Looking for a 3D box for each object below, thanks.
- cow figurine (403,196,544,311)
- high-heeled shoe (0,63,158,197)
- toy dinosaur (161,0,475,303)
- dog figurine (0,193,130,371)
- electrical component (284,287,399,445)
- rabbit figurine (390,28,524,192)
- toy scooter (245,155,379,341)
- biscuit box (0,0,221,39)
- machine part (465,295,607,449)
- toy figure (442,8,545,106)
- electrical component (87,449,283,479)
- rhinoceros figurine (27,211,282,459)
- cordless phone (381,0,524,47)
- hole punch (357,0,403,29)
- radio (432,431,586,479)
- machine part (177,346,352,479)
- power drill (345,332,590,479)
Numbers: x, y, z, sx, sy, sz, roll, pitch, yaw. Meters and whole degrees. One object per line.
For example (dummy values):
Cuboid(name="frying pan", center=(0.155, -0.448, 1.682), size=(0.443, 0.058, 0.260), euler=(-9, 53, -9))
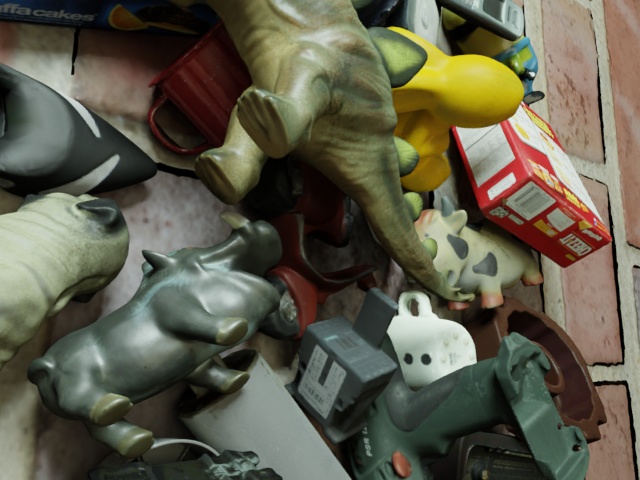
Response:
Cuboid(name="cow figurine", center=(0.166, 0.013, 0.605), size=(0.195, 0.085, 0.127), euler=(-12, 86, -41))
Cuboid(name="high-heeled shoe", center=(-0.202, -0.087, 0.316), size=(0.248, 0.145, 0.086), euler=(9, 77, -33))
Cuboid(name="toy dinosaur", center=(-0.002, -0.114, 0.389), size=(0.198, 0.105, 0.470), euler=(-40, 113, -37))
Cuboid(name="dog figurine", center=(-0.205, 0.058, 0.326), size=(0.190, 0.121, 0.172), euler=(-7, 119, -54))
Cuboid(name="electrical component", center=(0.023, 0.099, 0.447), size=(0.048, 0.075, 0.119), euler=(-8, 130, -46))
Cuboid(name="rabbit figurine", center=(0.113, -0.142, 0.543), size=(0.162, 0.173, 0.122), euler=(31, 68, -33))
Cuboid(name="toy scooter", center=(-0.001, -0.001, 0.492), size=(0.135, 0.075, 0.183), euler=(5, 81, -36))
Cuboid(name="biscuit box", center=(-0.168, -0.203, 0.416), size=(0.202, 0.063, 0.059), euler=(-10, 87, -37))
Cuboid(name="machine part", center=(0.242, 0.151, 0.611), size=(0.179, 0.056, 0.179), euler=(27, 38, -23))
Cuboid(name="toy figure", center=(0.229, -0.254, 0.708), size=(0.089, 0.082, 0.180), euler=(-38, 106, -37))
Cuboid(name="electrical component", center=(-0.091, 0.207, 0.335), size=(0.115, 0.058, 0.134), euler=(9, 90, -32))
Cuboid(name="rhinoceros figurine", center=(-0.097, 0.056, 0.372), size=(0.190, 0.112, 0.073), euler=(-38, 145, -27))
Cuboid(name="cordless phone", center=(0.154, -0.245, 0.619), size=(0.184, 0.089, 0.146), euler=(16, 71, -18))
Cuboid(name="hole punch", center=(0.040, -0.247, 0.541), size=(0.092, 0.142, 0.116), euler=(9, 64, -39))
Cuboid(name="radio", center=(0.197, 0.277, 0.581), size=(0.229, 0.073, 0.131), euler=(20, 69, -32))
Cuboid(name="machine part", center=(-0.034, 0.174, 0.431), size=(0.079, 0.079, 0.243), euler=(-41, 104, -34))
Cuboid(name="power drill", center=(0.110, 0.177, 0.458), size=(0.086, 0.207, 0.232), euler=(-8, 74, -43))
